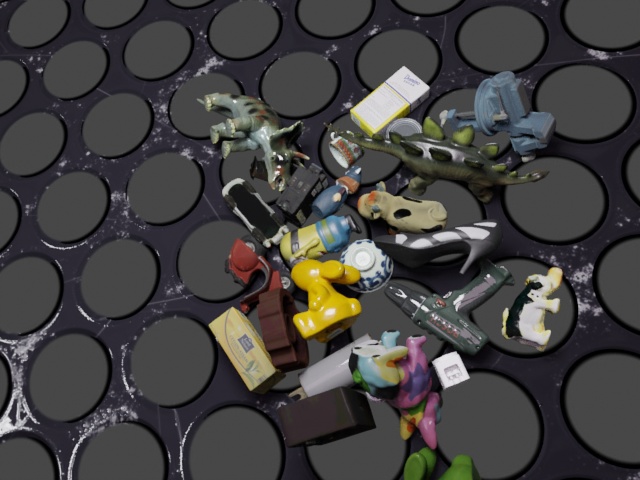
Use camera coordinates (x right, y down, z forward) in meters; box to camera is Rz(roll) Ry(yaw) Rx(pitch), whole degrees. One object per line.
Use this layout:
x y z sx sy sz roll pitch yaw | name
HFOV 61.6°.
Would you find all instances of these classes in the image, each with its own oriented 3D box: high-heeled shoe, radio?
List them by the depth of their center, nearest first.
0.018 0.330 0.993 0.131 0.229 0.073 -21 65 7 | radio
0.238 -0.010 1.098 0.249 0.086 0.145 20 63 35 | high-heeled shoe

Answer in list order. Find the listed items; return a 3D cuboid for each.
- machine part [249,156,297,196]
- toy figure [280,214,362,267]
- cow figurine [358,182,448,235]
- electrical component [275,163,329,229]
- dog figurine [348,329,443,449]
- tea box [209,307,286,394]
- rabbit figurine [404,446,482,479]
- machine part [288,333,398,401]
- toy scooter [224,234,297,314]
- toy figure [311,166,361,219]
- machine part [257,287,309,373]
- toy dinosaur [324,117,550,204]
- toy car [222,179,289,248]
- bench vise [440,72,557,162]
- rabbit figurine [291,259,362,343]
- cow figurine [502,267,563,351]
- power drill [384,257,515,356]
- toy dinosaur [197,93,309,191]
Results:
-0.106 -0.155 1.289 0.139 0.039 0.084 20 81 15 | machine part
-0.001 -0.002 1.193 0.180 0.082 0.089 -30 49 8 | toy figure
0.175 -0.059 1.151 0.195 0.127 0.085 12 71 13 | cow figurine
-0.036 -0.104 1.216 0.058 0.114 0.134 32 79 15 | electrical component
0.151 0.289 1.003 0.109 0.191 0.219 -7 97 50 | dog figurine
-0.152 0.233 1.131 0.068 0.098 0.170 -37 66 -3 | tea box
0.204 0.462 0.971 0.170 0.121 0.159 -21 70 19 | rabbit figurine
0.045 0.263 1.091 0.243 0.079 0.079 -31 68 1 | machine part
-0.150 0.084 1.196 0.135 0.075 0.184 -45 74 -5 | toy scooter
0.045 -0.110 1.226 0.154 0.057 0.064 -43 44 -22 | toy figure
-0.076 0.183 1.096 0.056 0.179 0.179 -17 69 7 | machine part
0.242 -0.178 1.142 0.472 0.198 0.105 9 70 13 | toy dinosaur
-0.153 -0.064 1.258 0.073 0.056 0.202 -39 70 -10 | toy car
0.379 -0.262 1.176 0.241 0.223 0.129 7 65 45 | bench vise
0.002 0.106 1.113 0.162 0.121 0.173 -43 57 20 | rabbit figurine
0.424 0.127 1.070 0.098 0.068 0.167 15 74 22 | cow figurine
0.275 0.105 1.100 0.207 0.086 0.232 -43 68 -10 | power drill
-0.163 -0.282 1.297 0.192 0.131 0.405 -8 42 -24 | toy dinosaur
